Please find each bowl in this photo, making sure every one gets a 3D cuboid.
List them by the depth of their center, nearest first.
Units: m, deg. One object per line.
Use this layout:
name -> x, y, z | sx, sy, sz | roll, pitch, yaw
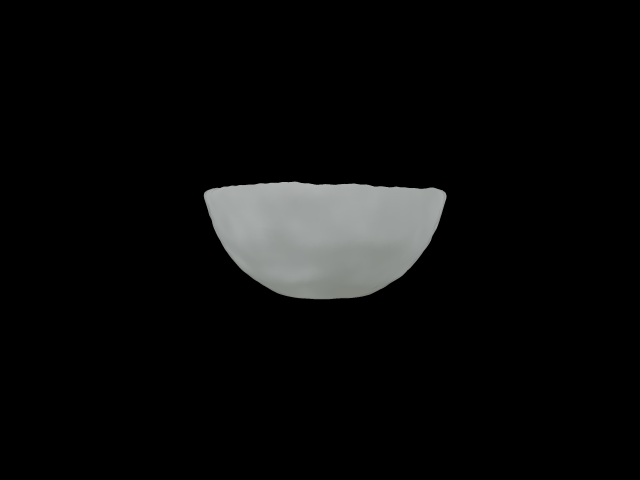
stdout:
bowl -> 0.004, 0.001, 0.400 | 0.167, 0.075, 0.167 | 0, 2, 0
